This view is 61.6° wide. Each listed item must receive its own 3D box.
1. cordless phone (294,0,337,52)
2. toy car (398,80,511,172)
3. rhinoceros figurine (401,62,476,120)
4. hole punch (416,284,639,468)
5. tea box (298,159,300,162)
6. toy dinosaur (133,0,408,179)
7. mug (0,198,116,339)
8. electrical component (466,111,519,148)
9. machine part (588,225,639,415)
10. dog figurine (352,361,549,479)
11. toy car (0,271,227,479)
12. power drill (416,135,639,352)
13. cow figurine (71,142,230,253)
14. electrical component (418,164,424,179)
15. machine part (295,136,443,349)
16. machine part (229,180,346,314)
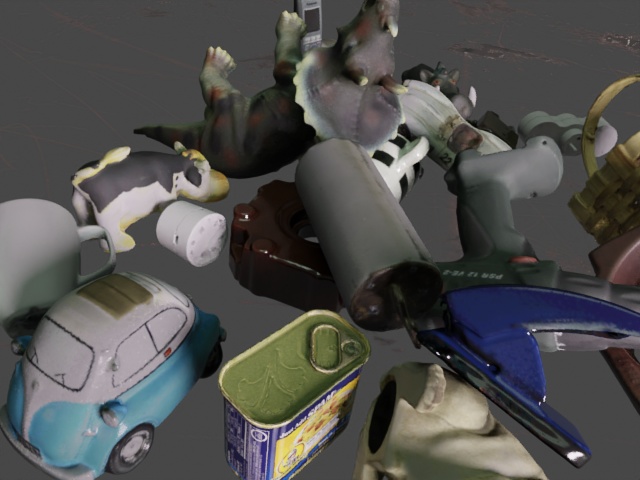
[{"bbox_3d":[0.000,-0.308,0.839,0.089,0.184,0.146,28,42,33],"label":"cordless phone"},{"bbox_3d":[0.164,-0.126,0.676,0.202,0.056,0.073,40,64,3],"label":"toy car"},{"bbox_3d":[0.171,-0.207,0.793,0.073,0.112,0.190,2,29,-9],"label":"rhinoceros figurine"},{"bbox_3d":[0.130,0.062,0.337,0.116,0.092,0.142,34,5,22],"label":"hole punch"},{"bbox_3d":[0.042,-0.163,0.749,0.170,0.068,0.098,-8,39,-17],"label":"tea box"},{"bbox_3d":[-0.065,-0.139,0.623,0.405,0.131,0.192,-24,52,25],"label":"toy dinosaur"},{"bbox_3d":[-0.229,0.029,0.454,0.109,0.080,0.107,-7,50,-27],"label":"mug"},{"bbox_3d":[0.248,-0.154,0.793,0.078,0.045,0.102,37,41,-8],"label":"electrical component"},{"bbox_3d":[0.320,0.062,0.402,0.201,0.087,0.202,-31,35,17],"label":"machine part"},{"bbox_3d":[0.124,0.161,0.328,0.191,0.121,0.172,19,40,-7],"label":"dog figurine"},{"bbox_3d":[-0.140,0.077,0.377,0.109,0.102,0.162,27,43,23],"label":"toy car"},{"bbox_3d":[0.180,0.005,0.471,0.232,0.085,0.207,-7,51,27],"label":"power drill"},{"bbox_3d":[-0.171,-0.061,0.558,0.068,0.098,0.167,27,41,35],"label":"cow figurine"},{"bbox_3d":[0.085,-0.099,0.683,0.094,0.021,0.063,20,2,18],"label":"electrical component"},{"bbox_3d":[0.034,-0.010,0.452,0.079,0.079,0.243,-7,43,-17],"label":"machine part"},{"bbox_3d":[-0.001,-0.002,0.540,0.179,0.056,0.179,5,37,-4],"label":"machine part"}]
